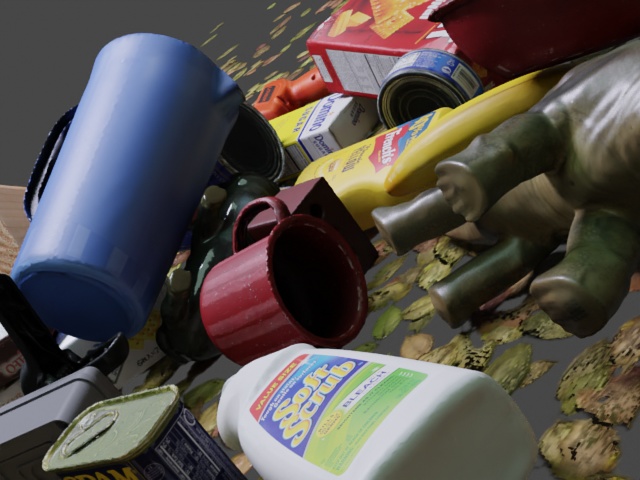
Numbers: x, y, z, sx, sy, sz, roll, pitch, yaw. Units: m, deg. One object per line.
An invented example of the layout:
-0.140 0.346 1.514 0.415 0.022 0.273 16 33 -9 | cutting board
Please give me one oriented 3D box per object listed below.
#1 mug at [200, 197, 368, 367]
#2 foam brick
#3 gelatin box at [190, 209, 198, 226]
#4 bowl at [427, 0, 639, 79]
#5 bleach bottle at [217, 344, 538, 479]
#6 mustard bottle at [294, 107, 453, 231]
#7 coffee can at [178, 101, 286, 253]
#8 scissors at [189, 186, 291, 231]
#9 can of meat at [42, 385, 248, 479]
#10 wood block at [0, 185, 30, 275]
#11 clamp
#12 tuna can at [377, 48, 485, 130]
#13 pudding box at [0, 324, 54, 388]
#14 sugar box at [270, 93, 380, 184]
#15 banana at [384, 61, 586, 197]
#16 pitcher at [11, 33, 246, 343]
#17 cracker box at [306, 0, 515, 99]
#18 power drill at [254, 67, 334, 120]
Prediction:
-0.031 0.028 0.731 0.082 0.117 0.093 -27 -14 40 | mug
-0.005 0.001 0.793 0.051 0.078 0.053 -17 27 48 | foam brick
-0.156 -0.018 0.976 0.073 0.030 0.089 -5 30 26 | gelatin box
0.151 -0.140 0.661 0.162 0.055 0.162 -18 3 1 | bowl
0.001 0.105 0.572 0.102 0.068 0.251 -44 19 -21 | bleach bottle
0.066 -0.056 0.832 0.192 0.058 0.096 -20 27 38 | mustard bottle
-0.117 -0.064 1.060 0.141 0.102 0.102 -35 17 36 | coffee can
-0.103 -0.007 0.979 0.202 0.016 0.096 -15 32 4 | scissors
-0.099 0.139 0.627 0.102 0.084 0.057 -19 26 41 | can of meat
-0.267 0.010 1.030 0.091 0.090 0.205 -43 -17 18 | wood block
-0.187 0.104 0.810 0.120 0.171 0.039 23 52 25 | clamp
0.091 -0.112 0.878 0.086 0.086 0.033 -18 28 42 | tuna can
-0.277 0.094 0.898 0.113 0.039 0.090 -30 21 10 | pudding box
-0.024 -0.102 1.110 0.177 0.048 0.093 -19 25 42 | sugar box
0.131 -0.079 0.731 0.198 0.069 0.037 -20 55 9 | banana
-0.168 -0.041 0.875 0.149 0.145 0.242 -52 18 51 | pitcher
0.113 -0.204 1.007 0.164 0.072 0.214 -44 34 -21 | cracker box
0.014 -0.171 1.191 0.188 0.057 0.184 -25 22 24 | power drill
